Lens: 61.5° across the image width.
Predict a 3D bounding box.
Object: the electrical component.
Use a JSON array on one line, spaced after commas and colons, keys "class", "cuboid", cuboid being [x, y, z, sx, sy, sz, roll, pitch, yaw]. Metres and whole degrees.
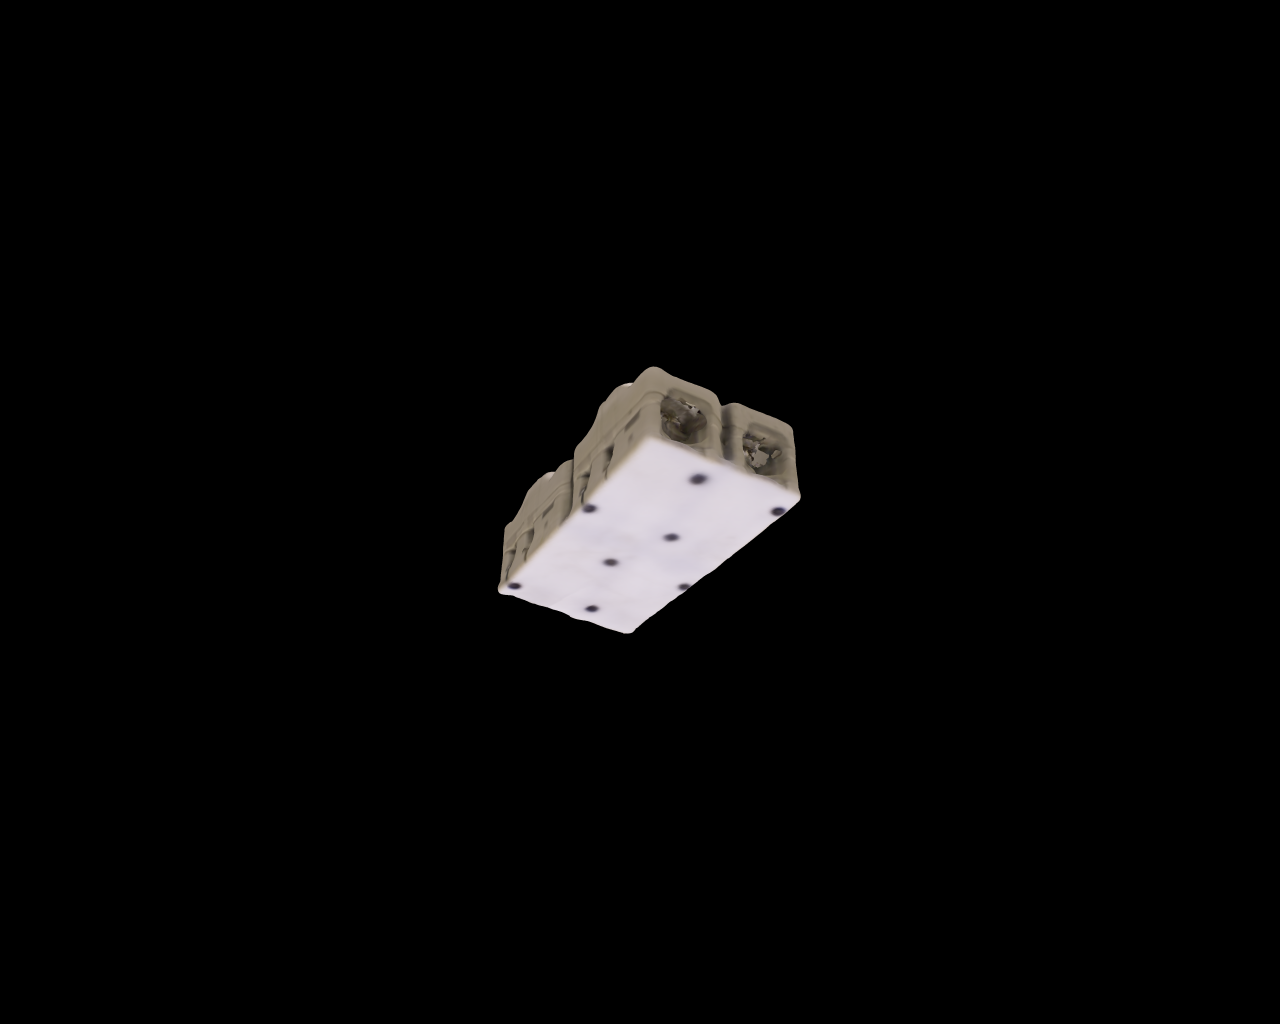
[{"class": "electrical component", "cuboid": [0.001, -0.003, 0.650, 0.105, 0.060, 0.186, 20, -40, -25]}]
